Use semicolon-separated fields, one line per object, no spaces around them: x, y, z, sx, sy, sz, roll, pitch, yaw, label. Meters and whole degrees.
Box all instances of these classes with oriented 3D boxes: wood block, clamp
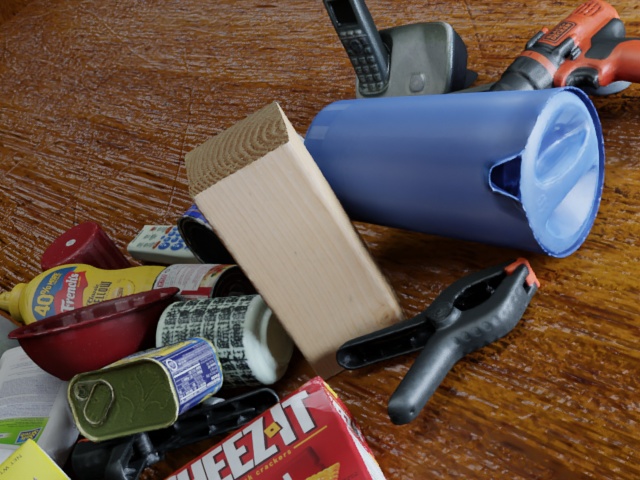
-0.017;0.003;0.884;0.091;0.206;0.090;-30;28;6;wood block
0.093;0.070;0.844;0.171;0.039;0.120;-36;32;-16;clamp
-0.153;0.174;0.885;0.210;0.036;0.164;-19;0;42;clamp

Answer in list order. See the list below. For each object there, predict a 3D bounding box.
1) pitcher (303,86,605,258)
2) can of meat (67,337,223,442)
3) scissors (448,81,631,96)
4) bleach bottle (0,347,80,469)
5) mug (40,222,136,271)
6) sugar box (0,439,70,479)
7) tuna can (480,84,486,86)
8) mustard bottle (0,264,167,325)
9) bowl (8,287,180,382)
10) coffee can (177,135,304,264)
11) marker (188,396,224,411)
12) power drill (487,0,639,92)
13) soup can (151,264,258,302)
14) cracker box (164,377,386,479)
0.112;-0.063;0.910;0.243;0.149;0.145;8;57;40;pitcher
-0.141;0.120;0.879;0.102;0.057;0.083;-16;3;26;can of meat
0.211;-0.148;1.028;0.201;0.016;0.096;-21;36;-8;scissors
-0.275;0.181;0.973;0.102;0.068;0.250;-9;23;5;bleach bottle
-0.267;0.040;1.216;0.093;0.081;0.117;-21;31;22;mug
-0.195;0.240;0.796;0.176;0.048;0.093;35;69;32;sugar box
0.155;-0.118;1.071;0.086;0.033;0.086;-25;29;15;tuna can
-0.250;0.069;1.116;0.192;0.058;0.096;2;53;19;mustard bottle
-0.201;0.090;0.985;0.162;0.055;0.162;-15;4;1;bowl
-0.062;-0.032;1.093;0.140;0.102;0.103;-47;31;-23;coffee can
-0.127;0.145;0.976;0.121;0.020;0.020;4;46;49;marker
0.252;-0.139;0.939;0.184;0.057;0.188;-43;42;-19;power drill
-0.110;0.057;1.043;0.102;0.068;0.068;0;43;47;soup can
-0.027;0.206;0.723;0.164;0.072;0.214;-34;27;0;cracker box
